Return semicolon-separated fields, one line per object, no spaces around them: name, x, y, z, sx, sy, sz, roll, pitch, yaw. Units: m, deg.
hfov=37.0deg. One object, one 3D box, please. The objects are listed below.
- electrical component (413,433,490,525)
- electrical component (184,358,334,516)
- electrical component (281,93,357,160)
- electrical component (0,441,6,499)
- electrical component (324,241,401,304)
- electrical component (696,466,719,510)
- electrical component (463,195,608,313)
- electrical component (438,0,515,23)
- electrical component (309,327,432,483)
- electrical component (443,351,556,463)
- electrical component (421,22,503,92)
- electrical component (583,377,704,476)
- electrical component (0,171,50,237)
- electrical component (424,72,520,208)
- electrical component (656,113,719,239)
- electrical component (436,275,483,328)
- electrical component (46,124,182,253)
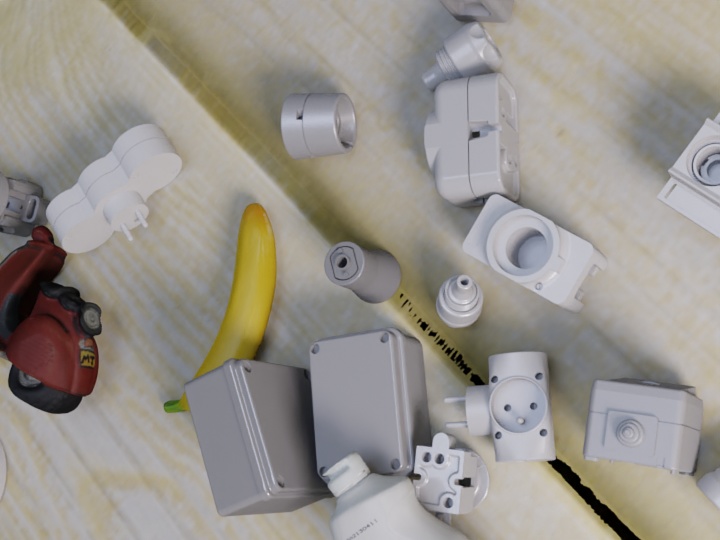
electrical component;0.067;0.154;0.789;0.048;0.055;0.066;2;81;26
electrical component;-0.073;0.130;0.832;0.056;0.109;0.108;-27;69;21
electrical component;-0.033;-0.120;0.895;0.047;0.055;0.055;-1;79;22
electrical component;-0.391;0.189;0.997;0.108;0.060;0.108;-5;78;25
electrical component;0.000;0.000;0.847;0.044;0.065;0.044;-5;77;25
electrical component;0.254;0.142;0.713;0.046;0.040;0.040;-43;65;5
electrical component;0.128;-0.013;0.794;0.089;0.056;0.050;32;94;27
electrical component;0.099;-0.247;0.856;0.050;0.056;0.089;9;84;27
electrical component;0.008;0.106;0.827;0.078;0.057;0.113;-11;75;23
electrical component;0.100;0.102;0.787;0.079;0.044;0.077;-6;77;14
electrical component;0.079;-0.165;0.856;0.062;0.043;0.043;-32;68;18
electrical component;0.190;0.102;0.719;0.062;0.096;0.061;5;82;27
electrical component;-0.346;-0.065;1.030;0.078;0.057;0.058;10;84;27
electrical component;0.087;-0.099;0.832;0.059;0.054;0.095;-5;77;25
electrical component;0.277;-0.045;0.726;0.121;0.063;0.078;39;97;27
electrical component;0.076;0.020;0.807;0.035;0.061;0.035;0;68;0
electrical component;-0.215;-0.060;0.969;0.138;0.052;0.073;-40;66;13
